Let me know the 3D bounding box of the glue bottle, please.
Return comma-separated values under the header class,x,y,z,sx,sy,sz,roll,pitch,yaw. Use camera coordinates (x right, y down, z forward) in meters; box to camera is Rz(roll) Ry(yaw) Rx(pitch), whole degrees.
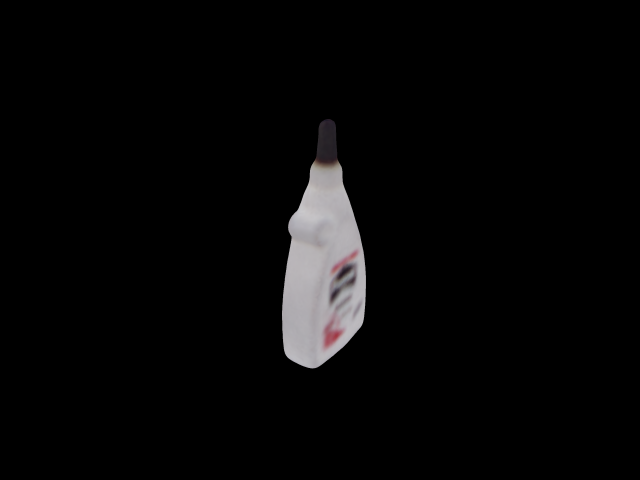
class,x,y,z,sx,sy,sz,roll,pitch,yaw
glue bottle,0.004,0.001,0.400,0.037,0.173,0.078,16,32,27
